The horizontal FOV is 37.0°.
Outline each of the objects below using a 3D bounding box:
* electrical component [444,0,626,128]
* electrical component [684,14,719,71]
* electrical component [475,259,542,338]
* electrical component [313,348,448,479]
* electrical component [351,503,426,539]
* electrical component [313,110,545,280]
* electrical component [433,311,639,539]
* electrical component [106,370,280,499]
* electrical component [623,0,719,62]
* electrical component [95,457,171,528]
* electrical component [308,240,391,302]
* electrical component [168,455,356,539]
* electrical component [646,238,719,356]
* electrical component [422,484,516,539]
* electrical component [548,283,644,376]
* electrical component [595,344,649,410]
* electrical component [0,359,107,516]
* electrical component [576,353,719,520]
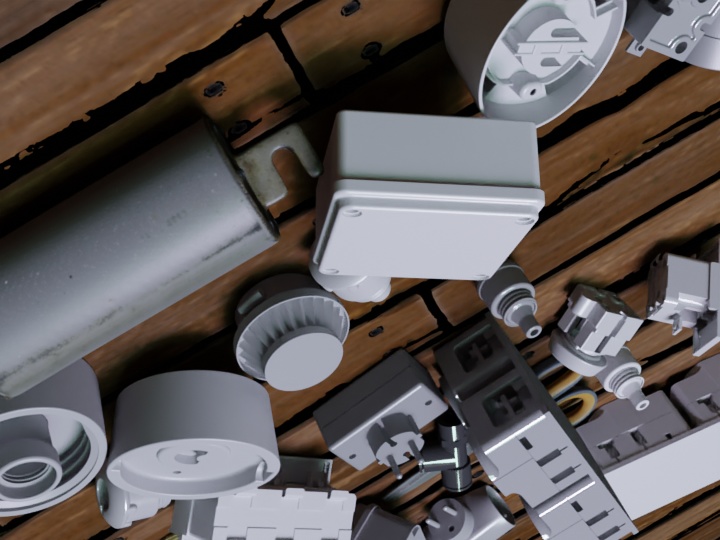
[{"bbox_3d":[0.095,-0.126,0.579,0.099,0.064,0.099,-15,137,-15],"label":"electrical component"},{"bbox_3d":[0.211,-0.150,0.628,0.055,0.055,0.047,-10,132,-20],"label":"electrical component"},{"bbox_3d":[0.105,0.021,0.735,0.035,0.061,0.035,-16,138,-15],"label":"electrical component"},{"bbox_3d":[0.022,0.115,0.772,0.083,0.075,0.047,-36,139,8],"label":"electrical component"},{"bbox_3d":[0.018,0.257,0.904,0.078,0.057,0.113,-55,146,-28],"label":"electrical component"},{"bbox_3d":[0.033,-0.038,0.591,0.109,0.056,0.108,2,161,-8],"label":"electrical component"},{"bbox_3d":[0.130,0.132,0.809,0.060,0.105,0.186,-34,131,7],"label":"electrical component"},{"bbox_3d":[-0.107,0.101,0.691,0.108,0.060,0.108,-4,150,-3],"label":"electrical component"},{"bbox_3d":[0.166,-0.153,0.598,0.048,0.055,0.066,9,126,-36],"label":"electrical component"},{"bbox_3d":[-0.147,0.148,0.737,0.062,0.048,0.048,-6,135,-34],"label":"electrical component"},{"bbox_3d":[0.000,0.000,0.670,0.048,0.048,0.062,-34,146,6],"label":"electrical component"},{"bbox_3d":[-0.068,0.176,0.784,0.121,0.063,0.078,12,84,-37],"label":"electrical component"},{"bbox_3d":[0.250,0.018,0.805,0.064,0.081,0.042,13,154,-5],"label":"electrical component"},{"bbox_3d":[0.085,0.222,0.940,0.077,0.044,0.079,-39,138,12],"label":"electrical component"},{"bbox_3d":[0.175,0.046,0.813,0.066,0.048,0.055,13,117,-37],"label":"electrical component"},{"bbox_3d":[0.210,0.086,0.859,0.035,0.061,0.035,-16,137,-15],"label":"electrical component"},{"bbox_3d":[-0.205,0.103,0.645,0.108,0.060,0.108,-16,137,-15],"label":"electrical component"},{"bbox_3d":[0.286,0.150,0.968,0.186,0.060,0.105,-23,139,-7],"label":"electrical component"}]
